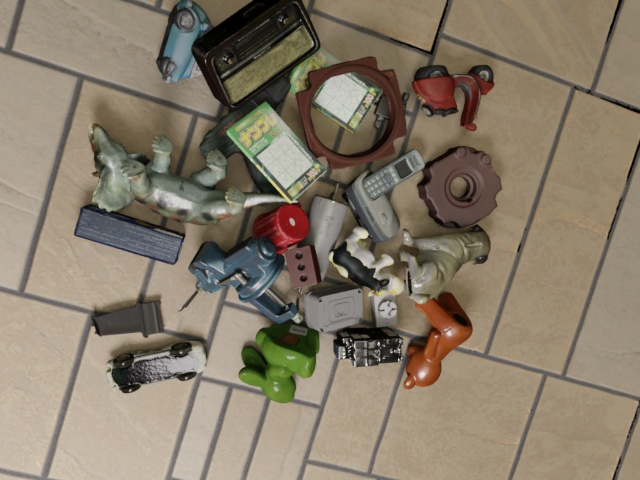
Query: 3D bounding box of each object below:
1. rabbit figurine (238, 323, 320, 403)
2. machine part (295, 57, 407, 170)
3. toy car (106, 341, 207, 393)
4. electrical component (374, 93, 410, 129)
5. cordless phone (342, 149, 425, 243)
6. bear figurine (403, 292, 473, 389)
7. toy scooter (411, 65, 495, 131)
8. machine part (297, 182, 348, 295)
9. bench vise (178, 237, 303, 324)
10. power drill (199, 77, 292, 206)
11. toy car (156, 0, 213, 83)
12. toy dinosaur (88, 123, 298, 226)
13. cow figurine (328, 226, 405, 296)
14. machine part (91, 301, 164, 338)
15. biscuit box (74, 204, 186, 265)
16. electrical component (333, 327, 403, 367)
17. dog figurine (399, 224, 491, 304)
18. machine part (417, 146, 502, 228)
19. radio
[{"bbox_3d":[-0.087,0.267,1.104,0.159,0.121,0.170,9,116,-7],"label":"rabbit figurine"},{"bbox_3d":[0.063,-0.251,1.074,0.201,0.087,0.201,-13,105,0],"label":"machine part"},{"bbox_3d":[-0.334,0.258,1.099,0.202,0.056,0.073,-11,103,-6],"label":"toy car"},{"bbox_3d":[0.150,-0.273,1.133,0.063,0.021,0.094,22,92,-10],"label":"electrical component"},{"bbox_3d":[0.153,-0.094,1.123,0.184,0.089,0.146,-32,99,-8],"label":"cordless phone"},{"bbox_3d":[0.237,0.222,1.162,0.120,0.132,0.195,3,130,-41],"label":"bear figurine"},{"bbox_3d":[0.281,-0.295,1.125,0.184,0.075,0.135,-4,98,-12],"label":"toy scooter"},{"bbox_3d":[-0.002,-0.003,1.109,0.079,0.079,0.243,19,93,-10],"label":"machine part"},{"bbox_3d":[-0.136,0.094,1.064,0.224,0.129,0.240,-34,114,26],"label":"bench vise"},{"bbox_3d":[-0.107,-0.187,1.077,0.232,0.086,0.207,-34,104,-4],"label":"power drill"},{"bbox_3d":[-0.247,-0.371,1.029,0.103,0.109,0.161,13,103,-26],"label":"toy car"},{"bbox_3d":[-0.263,-0.090,1.027,0.405,0.192,0.131,22,61,-16],"label":"toy dinosaur"},{"bbox_3d":[0.097,0.064,1.094,0.167,0.068,0.098,47,59,-4],"label":"cow figurine"},{"bbox_3d":[-0.391,0.166,1.091,0.139,0.039,0.084,-5,102,-9],"label":"machine part"},{"bbox_3d":[-0.374,-0.011,1.064,0.203,0.059,0.062,18,94,-10],"label":"biscuit box"},{"bbox_3d":[0.097,0.222,1.127,0.134,0.115,0.058,-2,92,-8],"label":"electrical component"},{"bbox_3d":[0.268,0.052,1.102,0.191,0.121,0.172,-2,65,0],"label":"dog figurine"},{"bbox_3d":[0.301,-0.112,1.154,0.179,0.056,0.179,-1,97,-8],"label":"machine part"},{"bbox_3d":[-0.121,-0.366,1.020,0.229,0.073,0.131,-40,139,-10],"label":"radio"}]
